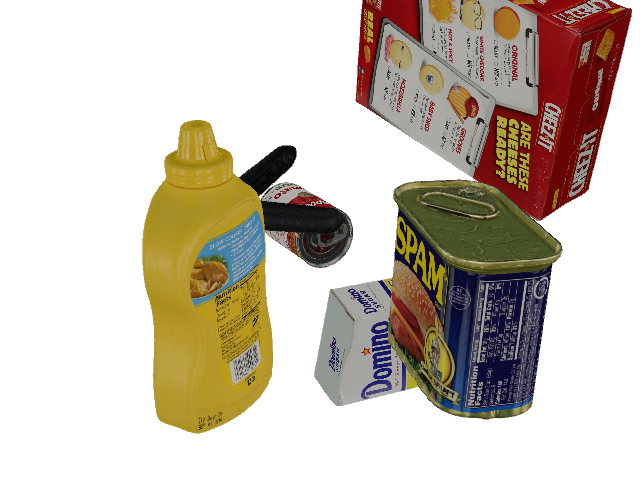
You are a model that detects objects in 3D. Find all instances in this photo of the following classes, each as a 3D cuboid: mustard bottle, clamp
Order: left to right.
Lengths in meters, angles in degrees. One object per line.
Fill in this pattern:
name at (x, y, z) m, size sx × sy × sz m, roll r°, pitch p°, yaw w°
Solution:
mustard bottle at (-0.071, 0.018, 0.668) m, size 0.058 × 0.192 × 0.096 m, roll 14°, pitch 30°, yaw 29°
clamp at (-0.075, -0.036, 0.965) m, size 0.171 × 0.039 × 0.120 m, roll -9°, pitch 37°, yaw -12°

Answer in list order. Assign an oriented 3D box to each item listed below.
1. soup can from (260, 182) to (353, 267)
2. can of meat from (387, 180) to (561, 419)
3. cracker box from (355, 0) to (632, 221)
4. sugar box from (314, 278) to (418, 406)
soup can at (-0.018, -0.019, 1.175) m, size 0.068 × 0.068 × 0.102 m, roll 0°, pitch 19°, yaw -31°
can of meat at (0.070, 0.027, 0.522) m, size 0.057 × 0.084 × 0.102 m, roll -4°, pitch 24°, yaw -14°
cracker box at (0.124, -0.141, 0.835) m, size 0.072 × 0.164 × 0.214 m, roll -28°, pitch 49°, yaw -31°
sugar box at (0.087, 0.070, 0.842) m, size 0.176 × 0.093 × 0.048 m, roll -12°, pitch 41°, yaw -26°
